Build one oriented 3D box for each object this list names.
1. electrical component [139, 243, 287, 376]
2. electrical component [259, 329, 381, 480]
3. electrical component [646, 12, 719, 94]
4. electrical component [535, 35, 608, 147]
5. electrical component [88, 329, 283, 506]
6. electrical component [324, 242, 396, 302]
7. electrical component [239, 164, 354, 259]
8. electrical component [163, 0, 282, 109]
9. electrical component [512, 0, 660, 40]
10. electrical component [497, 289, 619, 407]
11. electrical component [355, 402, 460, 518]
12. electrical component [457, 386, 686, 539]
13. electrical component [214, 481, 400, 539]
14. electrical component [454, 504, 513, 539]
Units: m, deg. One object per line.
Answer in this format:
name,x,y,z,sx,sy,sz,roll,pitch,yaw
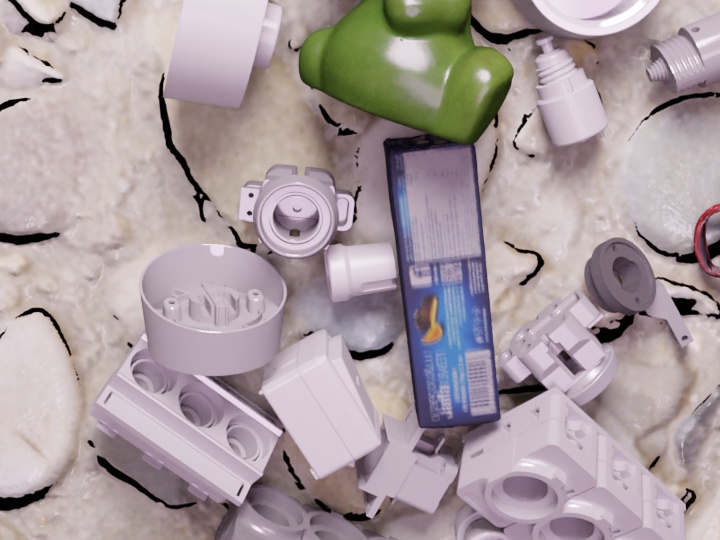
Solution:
electrical component,-0.100,0.028,0.734,0.099,0.099,0.064,2,111,-2
electrical component,-0.021,0.099,0.772,0.061,0.061,0.096,-30,104,6
electrical component,0.232,-0.146,0.720,0.081,0.043,0.043,-22,105,4
electrical component,0.138,-0.120,0.726,0.040,0.040,0.078,-23,105,5
electrical component,-0.126,0.109,0.767,0.121,0.078,0.063,37,131,-11
electrical component,0.000,0.000,0.757,0.046,0.040,0.040,-8,106,-6
electrical component,-0.043,-0.040,0.735,0.078,0.057,0.058,6,105,-3
electrical component,-0.083,-0.154,0.679,0.060,0.108,0.108,13,105,-11
electrical component,0.150,-0.202,0.693,0.108,0.060,0.108,0,105,-2
electrical component,0.147,0.061,0.769,0.078,0.058,0.057,-42,100,10
electrical component,0.036,0.146,0.797,0.064,0.042,0.081,27,104,-10
electrical component,0.152,0.166,0.769,0.150,0.061,0.089,41,126,-20
electrical component,-0.030,0.219,0.791,0.150,0.089,0.061,25,103,-8
electrical component,0.095,0.203,0.808,0.045,0.055,0.045,0,105,-2
